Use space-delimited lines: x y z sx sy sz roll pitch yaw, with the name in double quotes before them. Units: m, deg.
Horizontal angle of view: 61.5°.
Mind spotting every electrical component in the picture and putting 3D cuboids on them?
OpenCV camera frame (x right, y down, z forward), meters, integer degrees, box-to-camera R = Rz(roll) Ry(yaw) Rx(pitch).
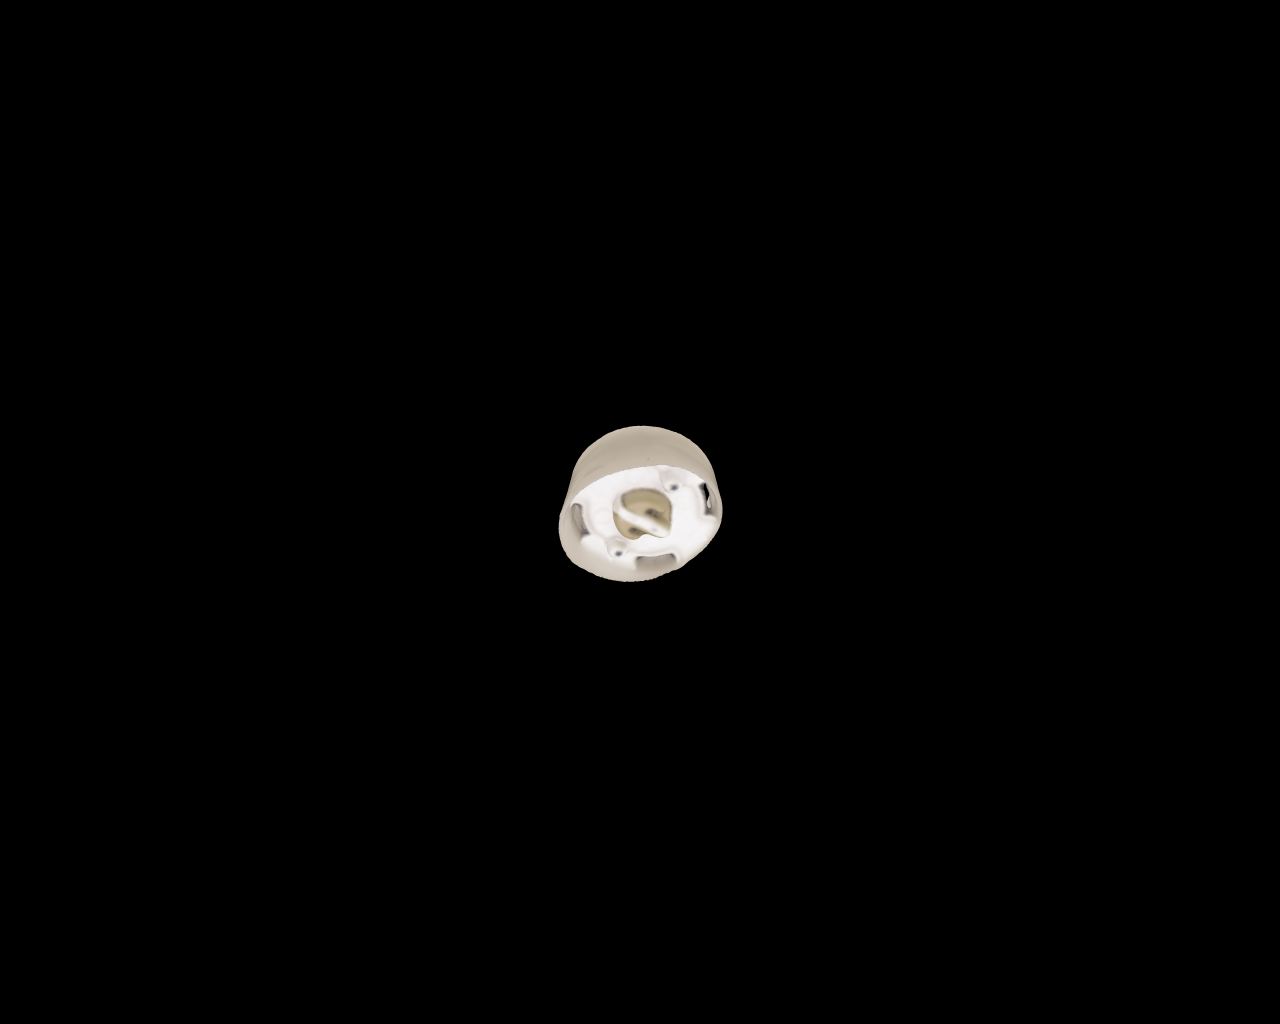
"electrical component" 0.001 -0.003 0.650 0.099 0.099 0.064 0 37 0
